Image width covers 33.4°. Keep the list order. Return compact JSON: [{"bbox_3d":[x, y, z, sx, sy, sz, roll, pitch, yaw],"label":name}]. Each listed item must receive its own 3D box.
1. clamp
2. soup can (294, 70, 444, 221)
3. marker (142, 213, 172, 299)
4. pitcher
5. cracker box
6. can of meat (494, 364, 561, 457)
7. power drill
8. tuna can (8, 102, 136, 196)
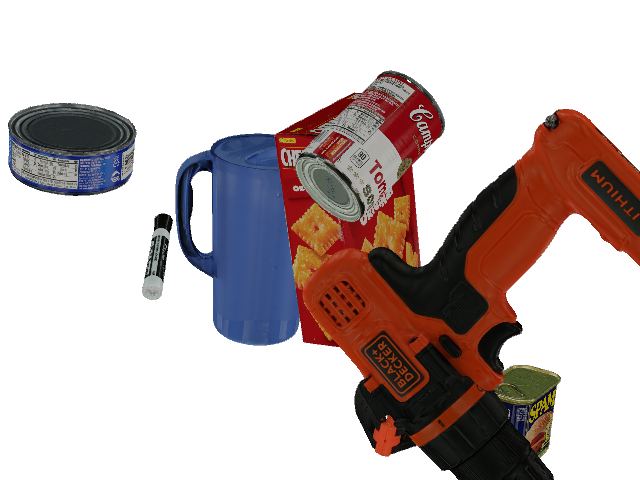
[{"bbox_3d":[0.067,0.118,0.878,0.120,0.039,0.171,14,21,25],"label":"clamp"},{"bbox_3d":[0.037,-0.072,0.814,0.102,0.068,0.069,-46,21,-21],"label":"soup can"},{"bbox_3d":[-0.161,0.013,1.059,0.020,0.020,0.121,0,38,-1],"label":"marker"},{"bbox_3d":[-0.082,0.000,1.290,0.149,0.243,0.144,18,26,28],"label":"pitcher"},{"bbox_3d":[0.036,-0.024,1.057,0.072,0.214,0.164,5,23,29],"label":"cracker box"},{"bbox_3d":[0.208,0.187,1.122,0.058,0.084,0.101,13,17,32],"label":"can of meat"},{"bbox_3d":[0.108,0.038,0.565,0.188,0.184,0.057,-43,-4,15],"label":"power drill"},{"bbox_3d":[-0.171,-0.063,0.736,0.086,0.034,0.086,7,27,-4],"label":"tuna can"}]
